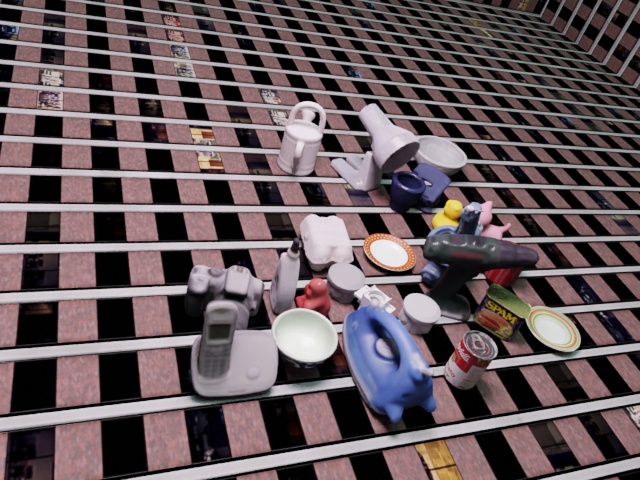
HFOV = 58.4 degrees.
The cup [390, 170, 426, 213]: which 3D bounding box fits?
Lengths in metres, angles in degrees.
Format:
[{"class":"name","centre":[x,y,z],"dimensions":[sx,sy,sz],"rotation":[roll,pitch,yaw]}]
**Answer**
[{"class":"cup","centre":[0.224,-0.126,1.504],"dimensions":[0.091,0.095,0.118],"rotation":[25,39,7]}]

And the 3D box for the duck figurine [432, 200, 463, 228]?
[{"class":"duck figurine","centre":[0.339,-0.059,1.479],"dimensions":[0.077,0.086,0.104],"rotation":[12,39,-8]}]

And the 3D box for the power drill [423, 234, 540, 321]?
[{"class":"power drill","centre":[0.316,0.073,1.216],"dimensions":[0.229,0.208,0.075],"rotation":[15,39,-5]}]

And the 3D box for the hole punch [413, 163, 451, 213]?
[{"class":"hole punch","centre":[0.285,-0.143,1.552],"dimensions":[0.108,0.091,0.101],"rotation":[35,41,19]}]

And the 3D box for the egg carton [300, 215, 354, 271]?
[{"class":"egg carton","centre":[0.012,0.005,1.284],"dimensions":[0.107,0.069,0.150],"rotation":[3,41,-19]}]

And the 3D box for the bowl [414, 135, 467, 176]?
[{"class":"bowl","centre":[0.345,-0.237,1.700],"dimensions":[0.167,0.075,0.167],"rotation":[11,39,-9]}]

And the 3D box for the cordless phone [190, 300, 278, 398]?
[{"class":"cordless phone","centre":[-0.133,0.171,0.937],"dimensions":[0.148,0.185,0.094],"rotation":[-1,43,-23]}]

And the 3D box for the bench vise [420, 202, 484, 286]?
[{"class":"bench vise","centre":[0.318,-0.017,1.314],"dimensions":[0.121,0.220,0.208],"rotation":[25,39,8]}]

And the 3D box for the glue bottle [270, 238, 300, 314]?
[{"class":"glue bottle","centre":[-0.063,0.061,1.104],"dimensions":[0.037,0.173,0.078],"rotation":[2,42,-19]}]

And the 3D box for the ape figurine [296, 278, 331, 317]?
[{"class":"ape figurine","centre":[-0.011,0.111,1.132],"dimensions":[0.076,0.092,0.078],"rotation":[27,40,11]}]

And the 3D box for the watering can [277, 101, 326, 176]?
[{"class":"watering can","centre":[-0.046,-0.278,1.494],"dimensions":[0.101,0.194,0.172],"rotation":[0,42,-22]}]

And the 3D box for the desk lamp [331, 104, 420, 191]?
[{"class":"desk lamp","centre":[0.143,-0.233,1.502],"dimensions":[0.118,0.213,0.202],"rotation":[-19,52,-37]}]

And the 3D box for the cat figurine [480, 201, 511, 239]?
[{"class":"cat figurine","centre":[0.424,-0.042,1.468],"dimensions":[0.127,0.118,0.067],"rotation":[23,39,5]}]

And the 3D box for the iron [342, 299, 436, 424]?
[{"class":"iron","centre":[0.121,0.194,1.048],"dimensions":[0.119,0.141,0.257],"rotation":[-7,45,-29]}]

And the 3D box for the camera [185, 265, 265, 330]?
[{"class":"camera","centre":[-0.177,0.116,1.051],"dimensions":[0.143,0.101,0.136],"rotation":[12,39,-9]}]
